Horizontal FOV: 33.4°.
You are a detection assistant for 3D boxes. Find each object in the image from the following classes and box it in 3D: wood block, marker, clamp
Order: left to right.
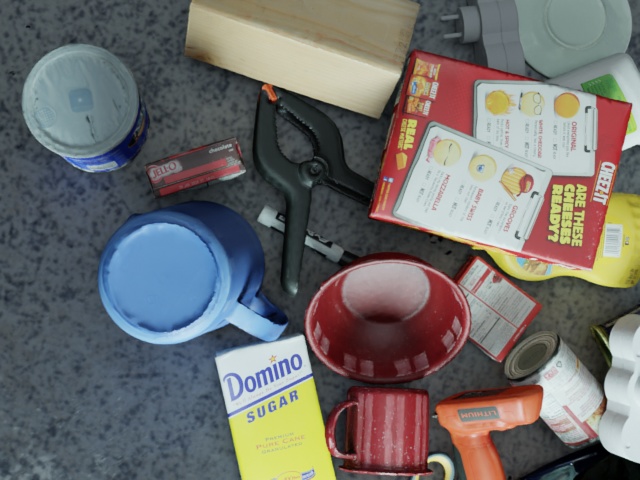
[{"bbox_3d":[-0.019,-0.206,1.044,0.206,0.091,0.090,18,66,-3],"label":"wood block"},{"bbox_3d":[-0.014,-0.057,1.067,0.164,0.036,0.210,-34,87,-18],"label":"clamp"},{"bbox_3d":[-0.007,0.001,1.083,0.121,0.020,0.020,29,86,-3],"label":"marker"}]

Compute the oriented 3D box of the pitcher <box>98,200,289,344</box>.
[{"bbox_3d":[-0.114,0.034,0.961,0.149,0.243,0.145,-9,91,1],"label":"pitcher"}]

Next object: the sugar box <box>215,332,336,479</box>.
[{"bbox_3d":[-0.042,0.187,1.061,0.093,0.048,0.176,-13,90,-5],"label":"sugar box"}]

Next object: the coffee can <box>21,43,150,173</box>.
[{"bbox_3d":[-0.217,-0.121,1.010,0.102,0.140,0.103,0,88,-5],"label":"coffee can"}]

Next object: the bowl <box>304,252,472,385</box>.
[{"bbox_3d":[0.065,0.066,1.047,0.162,0.055,0.162,0,127,0],"label":"bowl"}]

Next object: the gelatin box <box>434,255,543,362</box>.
[{"bbox_3d":[0.169,0.070,1.090,0.089,0.030,0.073,37,87,-3],"label":"gelatin box"}]

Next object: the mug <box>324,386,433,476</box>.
[{"bbox_3d":[0.055,0.185,1.043,0.117,0.093,0.081,6,82,-29],"label":"mug"}]

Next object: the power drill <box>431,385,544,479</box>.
[{"bbox_3d":[0.189,0.235,1.013,0.185,0.057,0.187,-11,88,35],"label":"power drill"}]

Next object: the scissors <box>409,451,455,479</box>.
[{"bbox_3d":[0.084,0.293,1.081,0.201,0.016,0.096,-34,92,-6],"label":"scissors"}]

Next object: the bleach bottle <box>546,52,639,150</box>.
[{"bbox_3d":[0.210,-0.098,1.084,0.251,0.068,0.102,-24,93,-2],"label":"bleach bottle"}]

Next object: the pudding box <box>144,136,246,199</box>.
[{"bbox_3d":[-0.120,-0.069,1.029,0.090,0.113,0.039,-17,93,-5],"label":"pudding box"}]

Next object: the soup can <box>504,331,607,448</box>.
[{"bbox_3d":[0.239,0.148,1.062,0.068,0.068,0.102,-44,106,-5],"label":"soup can"}]

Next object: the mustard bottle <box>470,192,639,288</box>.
[{"bbox_3d":[0.230,-0.006,1.083,0.191,0.058,0.096,4,95,-5],"label":"mustard bottle"}]

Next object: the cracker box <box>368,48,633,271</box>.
[{"bbox_3d":[0.167,-0.073,1.017,0.213,0.072,0.164,14,89,0],"label":"cracker box"}]

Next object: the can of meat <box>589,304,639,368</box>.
[{"bbox_3d":[0.337,0.114,1.083,0.084,0.057,0.102,-28,90,2],"label":"can of meat"}]
